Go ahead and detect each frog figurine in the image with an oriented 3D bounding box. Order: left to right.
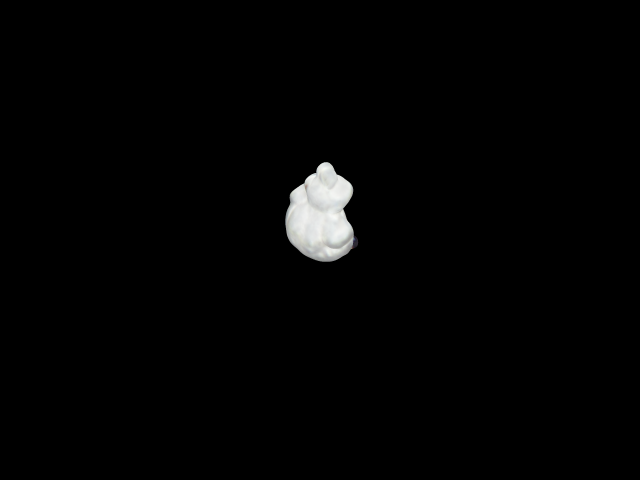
[{"bbox_3d":[0.003,-0.043,0.850,0.123,0.139,0.156,-25,-26,-13],"label":"frog figurine"}]
